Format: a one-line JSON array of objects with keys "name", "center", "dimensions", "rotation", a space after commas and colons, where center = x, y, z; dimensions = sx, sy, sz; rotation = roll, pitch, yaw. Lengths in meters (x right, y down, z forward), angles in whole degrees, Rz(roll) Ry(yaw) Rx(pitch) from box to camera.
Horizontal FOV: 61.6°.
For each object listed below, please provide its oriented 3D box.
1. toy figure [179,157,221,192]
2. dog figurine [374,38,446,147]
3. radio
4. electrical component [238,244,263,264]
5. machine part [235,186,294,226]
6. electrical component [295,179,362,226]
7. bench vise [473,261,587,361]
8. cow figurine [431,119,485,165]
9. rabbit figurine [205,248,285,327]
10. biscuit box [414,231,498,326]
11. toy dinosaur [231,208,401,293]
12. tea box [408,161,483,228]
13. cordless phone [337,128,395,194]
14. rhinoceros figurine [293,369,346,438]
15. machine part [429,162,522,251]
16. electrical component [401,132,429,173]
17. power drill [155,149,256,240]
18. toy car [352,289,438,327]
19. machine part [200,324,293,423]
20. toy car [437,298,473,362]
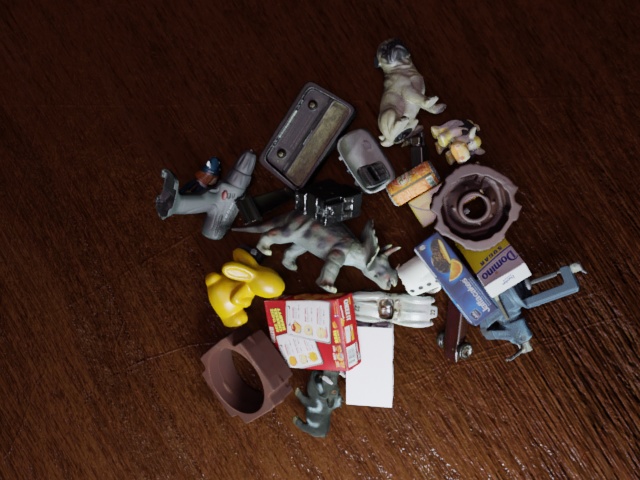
[{"name": "toy figure", "center": [-0.290, -0.133, 1.298], "dimensions": [0.154, 0.064, 0.057], "rotation": [-46, 121, 8]}, {"name": "dog figurine", "center": [0.157, -0.322, 1.175], "dimensions": [0.172, 0.121, 0.190], "rotation": [-38, 74, 10]}, {"name": "radio", "center": [-0.029, -0.236, 1.224], "dimensions": [0.131, 0.073, 0.229], "rotation": [36, 102, 6]}, {"name": "electrical component", "center": [-0.168, 0.034, 1.278], "dimensions": [0.063, 0.094, 0.021], "rotation": [27, 72, 7]}, {"name": "machine part", "center": [-0.123, -0.086, 1.251], "dimensions": [0.139, 0.039, 0.084], "rotation": [-21, 57, -10]}, {"name": "electrical component", "center": [0.027, -0.089, 1.198], "dimensions": [0.115, 0.134, 0.058], "rotation": [31, 128, 41]}, {"name": "bench vise", "center": [0.440, 0.119, 1.133], "dimensions": [0.241, 0.129, 0.223], "rotation": [-28, 70, 32]}, {"name": "cow figurine", "center": [0.297, -0.205, 1.113], "dimensions": [0.098, 0.167, 0.068], "rotation": [-22, 115, 4]}, {"name": "rabbit figurine", "center": [-0.168, 0.100, 1.245], "dimensions": [0.173, 0.122, 0.162], "rotation": [-13, 114, 22]}, {"name": "biscuit box", "center": [0.279, 0.080, 1.113], "dimensions": [0.063, 0.059, 0.203], "rotation": [-37, 81, 3]}, {"name": "toy dinosaur", "center": [-0.006, -0.005, 1.231], "dimensions": [0.405, 0.131, 0.192], "rotation": [31, 82, 15]}, {"name": "tea box", "center": [0.282, -0.098, 1.164], "dimensions": [0.170, 0.098, 0.068], "rotation": [-30, 90, 15]}, {"name": "cordless phone", "center": [0.087, -0.166, 1.152], "dimensions": [0.089, 0.184, 0.146], "rotation": [-32, 90, 18]}, {"name": "rhinoceros figurine", "center": [0.001, 0.376, 1.269], "dimensions": [0.112, 0.073, 0.190], "rotation": [22, 107, 38]}, {"name": "machine part", "center": [0.311, -0.069, 1.084], "dimensions": [0.179, 0.056, 0.179], "rotation": [2, 104, 7]}, {"name": "electrical component", "center": [0.210, -0.182, 1.179], "dimensions": [0.045, 0.078, 0.102], "rotation": [-1, 106, 24]}, {"name": "power drill", "center": [-0.263, -0.114, 1.236], "dimensions": [0.086, 0.207, 0.231], "rotation": [36, 114, 37]}, {"name": "toy car", "center": [0.168, 0.156, 1.237], "dimensions": [0.202, 0.056, 0.073], "rotation": [4, 97, 12]}, {"name": "machine part", "center": [-0.175, 0.316, 1.279], "dimensions": [0.201, 0.087, 0.201], "rotation": [-42, 81, 38]}, {"name": "toy car", "center": [0.310, 0.169, 1.195], "dimensions": [0.053, 0.089, 0.202], "rotation": [-1, 99, -28]}]
